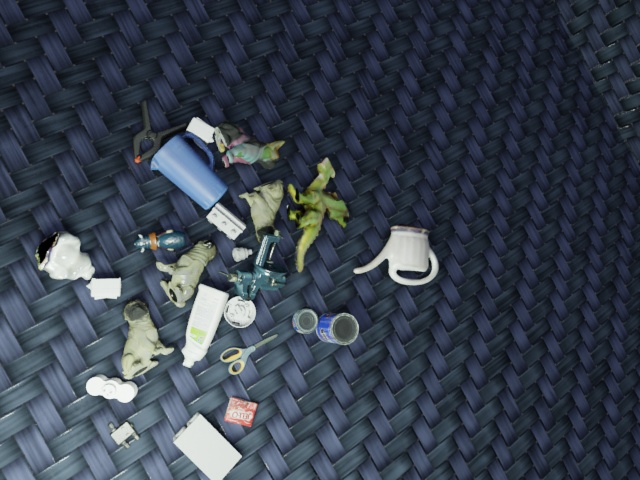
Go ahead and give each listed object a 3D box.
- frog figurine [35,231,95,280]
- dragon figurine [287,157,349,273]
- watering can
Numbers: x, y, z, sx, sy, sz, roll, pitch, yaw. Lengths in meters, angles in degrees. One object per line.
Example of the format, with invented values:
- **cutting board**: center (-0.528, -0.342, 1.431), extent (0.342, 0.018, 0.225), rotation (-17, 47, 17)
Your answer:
- **frog figurine**: center (-0.748, 0.052, 1.531), extent (0.157, 0.122, 0.140), rotation (35, 57, -50)
- **dragon figurine**: center (0.006, -0.092, 1.829), extent (0.243, 0.121, 0.413), rotation (1, 81, -29)
- **watering can**: center (0.291, 0.048, 1.902), extent (0.347, 0.103, 0.227), rotation (8, 77, -20)
